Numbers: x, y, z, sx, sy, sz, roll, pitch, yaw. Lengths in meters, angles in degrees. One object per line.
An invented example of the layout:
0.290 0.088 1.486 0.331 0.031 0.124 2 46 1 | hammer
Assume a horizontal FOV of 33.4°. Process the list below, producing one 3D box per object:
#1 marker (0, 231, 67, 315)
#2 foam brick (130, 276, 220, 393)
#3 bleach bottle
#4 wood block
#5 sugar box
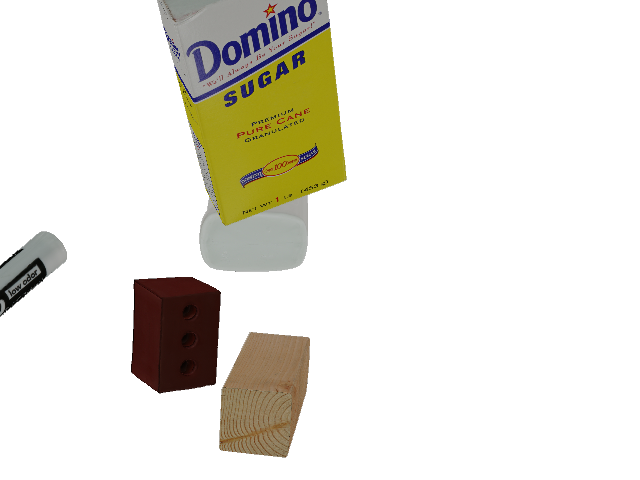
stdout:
-0.162 0.037 0.483 0.020 0.020 0.121 0 34 39 | marker
-0.113 0.072 0.833 0.052 0.078 0.051 -4 14 -33 | foam brick
-0.066 -0.065 1.070 0.102 0.068 0.251 1 33 -5 | bleach bottle
-0.071 0.202 1.435 0.091 0.090 0.206 5 15 4 | wood block
-0.038 -0.093 0.660 0.093 0.048 0.176 -22 -37 -10 | sugar box
